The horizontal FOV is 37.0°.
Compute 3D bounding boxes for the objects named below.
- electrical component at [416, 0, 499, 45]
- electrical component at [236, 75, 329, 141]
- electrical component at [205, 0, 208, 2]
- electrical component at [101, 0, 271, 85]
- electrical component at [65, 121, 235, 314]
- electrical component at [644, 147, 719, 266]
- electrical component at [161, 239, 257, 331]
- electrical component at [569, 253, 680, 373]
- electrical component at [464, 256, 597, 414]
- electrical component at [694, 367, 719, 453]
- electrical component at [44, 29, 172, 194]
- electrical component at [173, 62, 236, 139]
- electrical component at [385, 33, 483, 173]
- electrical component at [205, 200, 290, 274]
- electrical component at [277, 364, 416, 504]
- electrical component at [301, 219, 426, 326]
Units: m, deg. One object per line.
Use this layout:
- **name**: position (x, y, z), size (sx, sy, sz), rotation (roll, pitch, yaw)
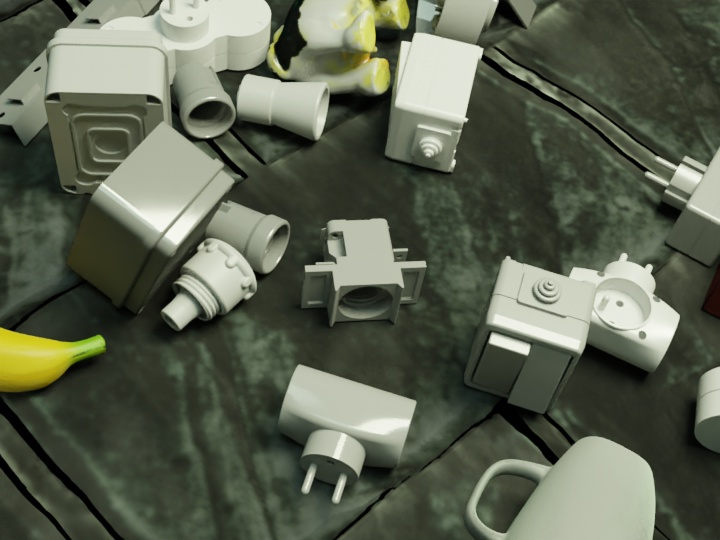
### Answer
- **electrical component**: position (0.078, -0.220, 0.859), size (0.064, 0.099, 0.099), rotation (20, 55, -1)
- **electrical component**: position (-0.060, -0.124, 0.808), size (0.065, 0.044, 0.044), rotation (12, 55, 6)
- **electrical component**: position (-0.132, -0.248, 0.875), size (0.055, 0.055, 0.047), rotation (23, 52, 8)
- **electrical component**: position (-0.133, -0.184, 0.818), size (0.138, 0.073, 0.052), rotation (-20, 60, -20)
- **electrical component**: position (-0.134, -0.030, 0.684), size (0.057, 0.113, 0.078), rotation (38, 57, -4)
- **electrical component**: position (0.250, -0.060, 0.800), size (0.076, 0.047, 0.083), rotation (30, 57, 13)
- **electrical component**: position (-0.102, 0.013, 0.704), size (0.048, 0.048, 0.062), rotation (38, 65, 18)
- **electrical component**: position (0.178, 0.021, 0.736), size (0.077, 0.044, 0.079), rotation (25, 56, 10)
- **electrical component**: position (0.107, 0.041, 0.680), size (0.062, 0.096, 0.061), rotation (18, 55, 5)
- **electrical component**: position (0.281, 0.116, 0.679), size (0.138, 0.052, 0.073), rotation (15, 55, 3)
- **electrical component**: position (-0.170, -0.107, 0.736), size (0.078, 0.113, 0.057), rotation (0, 58, -8)
- **electrical component**: position (-0.118, -0.127, 0.803), size (0.040, 0.040, 0.046), rotation (-13, 52, -16)
- **electrical component**: position (0.050, -0.122, 0.807), size (0.061, 0.061, 0.096), rotation (14, 55, 2)
- **electrical component**: position (-0.077, -0.024, 0.736), size (0.046, 0.040, 0.040), rotation (24, 56, 15)
- **electrical component**: position (-0.013, 0.104, 0.653), size (0.077, 0.043, 0.079), rotation (17, 55, 4)
- **electrical component**: position (0.000, 0.000, 0.729), size (0.081, 0.042, 0.063), rotation (-2, 52, -10)
